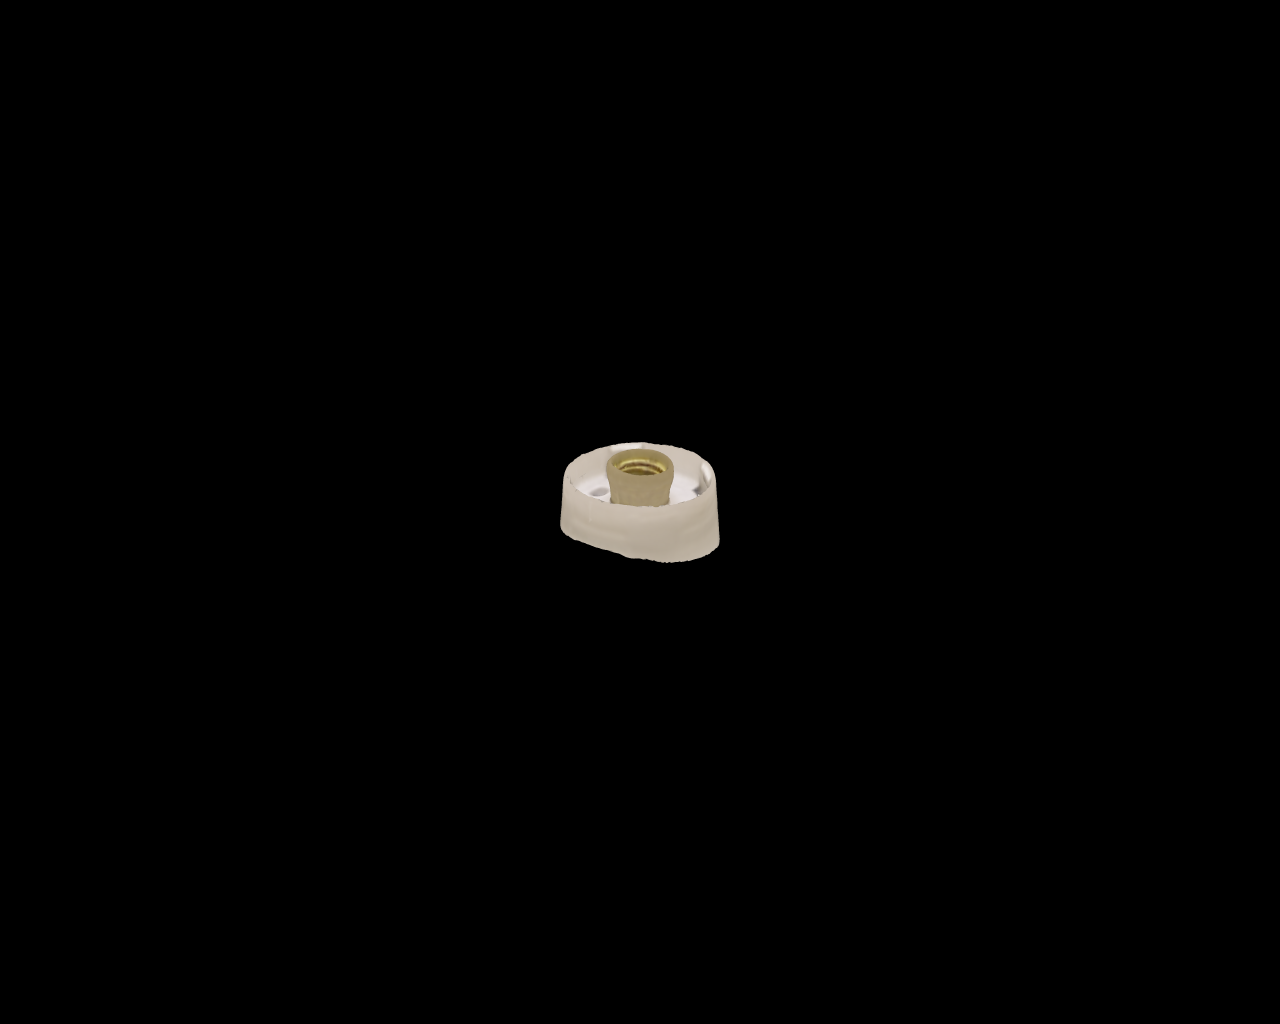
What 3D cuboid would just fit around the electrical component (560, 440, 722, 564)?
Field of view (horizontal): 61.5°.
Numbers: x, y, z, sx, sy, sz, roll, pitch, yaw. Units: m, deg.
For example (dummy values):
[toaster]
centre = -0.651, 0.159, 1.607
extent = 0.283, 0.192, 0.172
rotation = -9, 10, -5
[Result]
[electrical component]
centre = 0.001, -0.003, 0.650
extent = 0.099, 0.064, 0.099
rotation = 0, 28, 0
